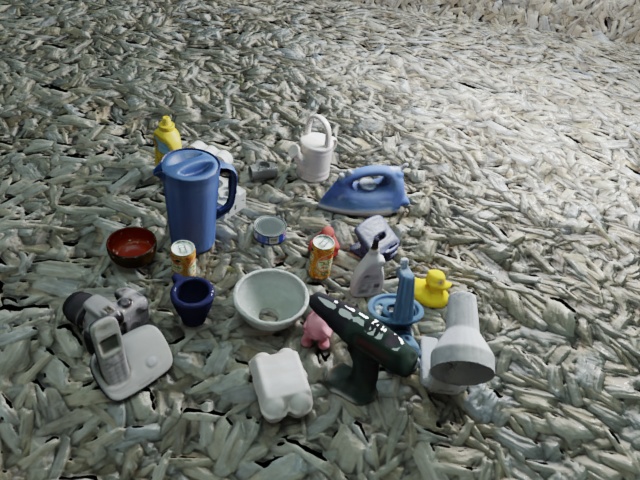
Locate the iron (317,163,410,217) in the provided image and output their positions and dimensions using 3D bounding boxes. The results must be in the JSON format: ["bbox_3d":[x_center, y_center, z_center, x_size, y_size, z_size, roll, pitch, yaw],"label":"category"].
[{"bbox_3d":[0.125,-0.151,1.593,0.259,0.141,0.118,-4,43,-15],"label":"iron"}]

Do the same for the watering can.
[{"bbox_3d":[-0.015,-0.269,1.661,0.100,0.194,0.173,21,42,14],"label":"watering can"}]

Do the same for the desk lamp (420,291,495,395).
[{"bbox_3d":[0.265,0.219,1.140,0.118,0.213,0.203,9,41,0],"label":"desk lamp"}]

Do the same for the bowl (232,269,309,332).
[{"bbox_3d":[-0.109,0.144,1.262,0.167,0.075,0.167,5,41,-4],"label":"bowl"}]

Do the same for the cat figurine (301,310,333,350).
[{"bbox_3d":[0.000,0.171,1.218,0.067,0.118,0.128,10,41,1],"label":"cat figurine"}]

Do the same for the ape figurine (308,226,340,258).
[{"bbox_3d":[0.013,0.005,1.431,0.077,0.092,0.076,16,41,8],"label":"ape figurine"}]

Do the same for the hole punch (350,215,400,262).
[{"bbox_3d":[0.146,0.001,1.461,0.100,0.091,0.109,36,48,28],"label":"hole punch"}]

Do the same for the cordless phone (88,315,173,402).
[{"bbox_3d":[-0.357,0.198,1.069,0.094,0.185,0.148,34,47,26],"label":"cordless phone"}]

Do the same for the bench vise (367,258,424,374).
[{"bbox_3d":[0.180,0.158,1.190,0.122,0.220,0.206,-15,46,-25],"label":"bench vise"}]

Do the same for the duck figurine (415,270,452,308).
[{"bbox_3d":[0.264,0.106,1.368,0.104,0.086,0.078,22,42,14],"label":"duck figurine"}]

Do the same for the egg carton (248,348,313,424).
[{"bbox_3d":[-0.076,0.281,1.115,0.107,0.069,0.150,-8,44,-19],"label":"egg carton"}]

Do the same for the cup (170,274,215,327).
[{"bbox_3d":[-0.280,0.133,1.227,0.092,0.095,0.117,-29,54,-36],"label":"cup"}]

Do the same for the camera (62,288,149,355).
[{"bbox_3d":[-0.448,0.145,1.177,0.136,0.101,0.143,27,44,20],"label":"camera"}]

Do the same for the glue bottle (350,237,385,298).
[{"bbox_3d":[0.117,0.061,1.324,0.078,0.173,0.037,-4,42,-14],"label":"glue bottle"}]

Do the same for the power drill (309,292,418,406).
[{"bbox_3d":[0.069,0.219,1.108,0.229,0.208,0.076,23,43,16],"label":"power drill"}]
